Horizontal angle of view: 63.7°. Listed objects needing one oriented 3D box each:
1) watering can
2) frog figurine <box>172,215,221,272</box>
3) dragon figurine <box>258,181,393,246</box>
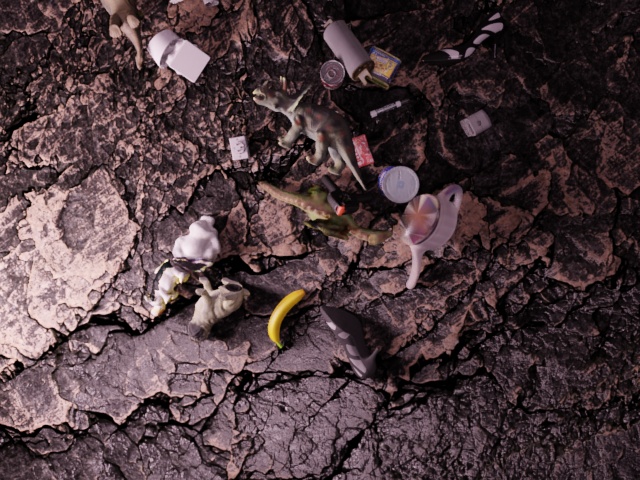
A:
[{"bbox_3d":[0.303,-0.009,1.480,0.105,0.223,0.345,33,102,35],"label":"watering can"},{"bbox_3d":[-0.365,0.008,1.546,0.137,0.120,0.163,-1,61,9],"label":"frog figurine"},{"bbox_3d":[0.004,-0.073,1.453,0.410,0.245,0.121,18,103,-3],"label":"dragon figurine"}]
